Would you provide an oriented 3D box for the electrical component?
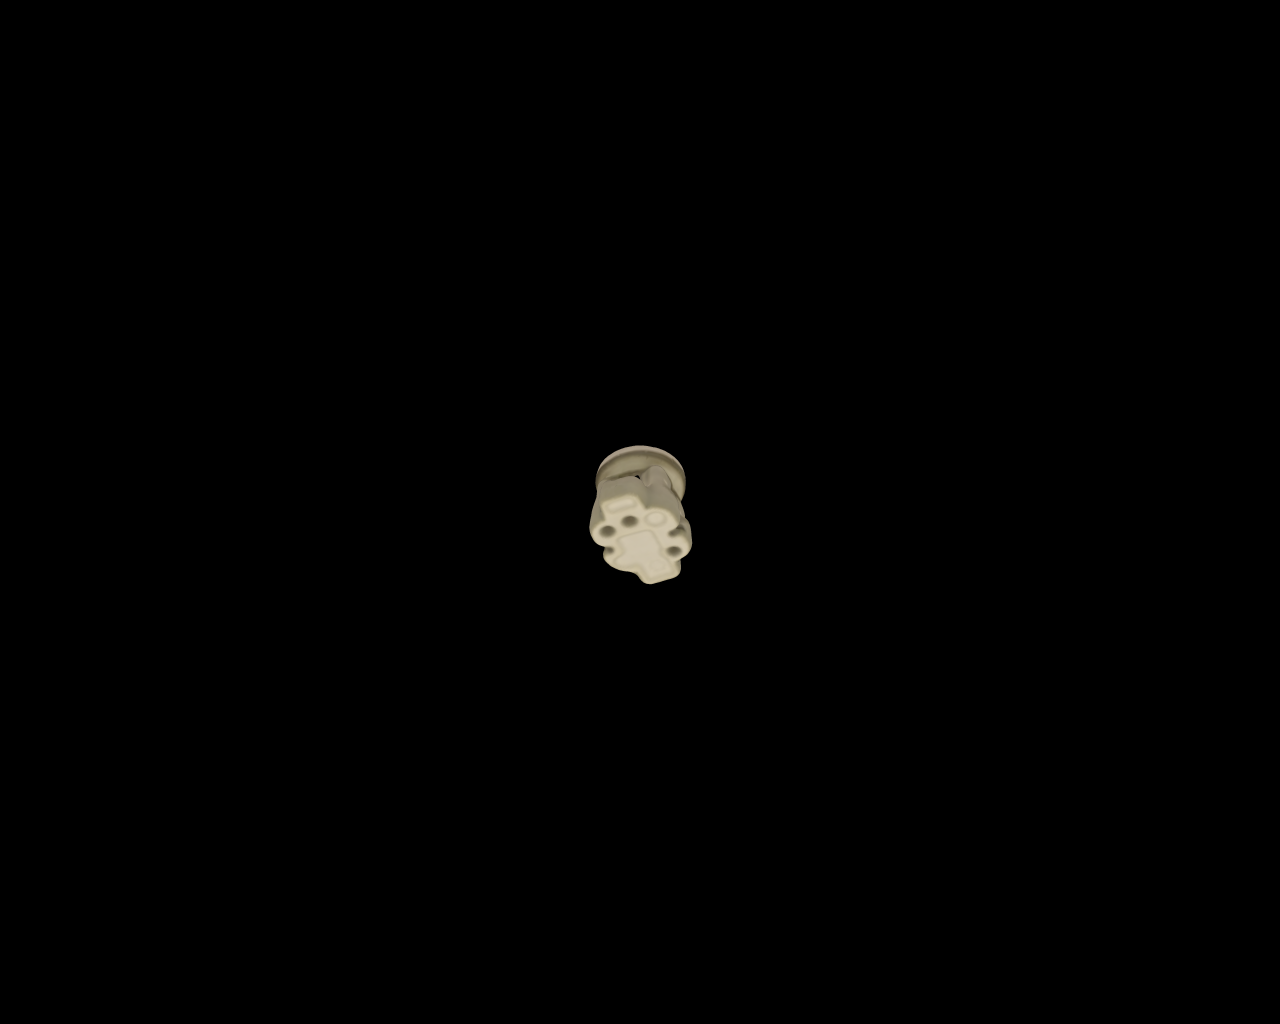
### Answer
[{"bbox_3d":[0.001,-0.003,0.650,0.058,0.057,0.078,-15,-46,15],"label":"electrical component"}]
